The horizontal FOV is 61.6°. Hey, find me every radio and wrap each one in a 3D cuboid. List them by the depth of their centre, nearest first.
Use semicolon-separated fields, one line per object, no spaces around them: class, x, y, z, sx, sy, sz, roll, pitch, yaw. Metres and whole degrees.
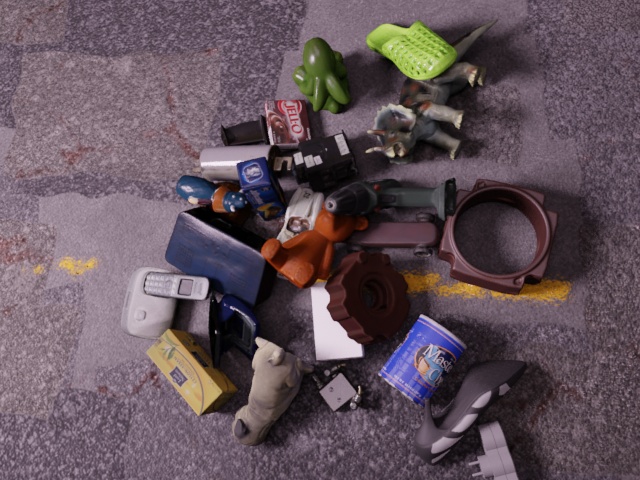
radio;-0.199;0.031;1.106;0.230;0.073;0.131;27;113;14

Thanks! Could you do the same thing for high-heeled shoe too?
high-heeled shoe;0.284;0.319;0.990;0.249;0.086;0.145;-16;109;-13

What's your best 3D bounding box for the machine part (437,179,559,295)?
machine part;0.344;-0.007;1.047;0.202;0.087;0.201;16;78;12

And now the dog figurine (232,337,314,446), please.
dog figurine;-0.105;0.294;1.003;0.121;0.172;0.190;22;72;25

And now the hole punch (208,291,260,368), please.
hole punch;-0.175;0.176;1.064;0.092;0.142;0.116;-7;38;-18

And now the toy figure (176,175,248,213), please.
toy figure;-0.220;-0.092;1.112;0.155;0.057;0.064;20;85;9

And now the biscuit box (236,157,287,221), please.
biscuit box;-0.113;-0.099;1.086;0.059;0.202;0.063;-13;75;3

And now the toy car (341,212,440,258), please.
toy car;0.143;-0.010;1.096;0.202;0.053;0.089;-1;71;17

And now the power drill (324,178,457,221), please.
power drill;0.145;-0.075;1.016;0.207;0.232;0.086;-3;99;28

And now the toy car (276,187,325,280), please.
toy car;-0.047;-0.014;1.129;0.074;0.056;0.201;17;78;13

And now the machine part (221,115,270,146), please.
machine part;-0.154;-0.238;1.213;0.139;0.039;0.084;-8;79;-5

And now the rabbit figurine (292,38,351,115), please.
rabbit figurine;0.000;-0.349;1.151;0.121;0.170;0.159;-15;73;6

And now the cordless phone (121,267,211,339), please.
cordless phone;-0.305;0.133;1.096;0.184;0.088;0.146;2;75;24

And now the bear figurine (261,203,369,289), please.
bear figurine;-0.002;-0.002;1.040;0.120;0.131;0.196;38;82;18

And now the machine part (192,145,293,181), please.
machine part;-0.171;-0.167;1.165;0.243;0.079;0.079;1;75;22

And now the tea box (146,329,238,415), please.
tea box;-0.253;0.261;1.070;0.068;0.098;0.170;-44;75;-3

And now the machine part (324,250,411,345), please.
machine part;0.095;0.108;1.022;0.179;0.056;0.179;11;70;-32

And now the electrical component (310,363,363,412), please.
electrical component;0.037;0.287;1.041;0.078;0.045;0.102;-33;73;-2

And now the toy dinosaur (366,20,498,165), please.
toy dinosaur;0.231;-0.306;1.135;0.192;0.131;0.405;17;70;19

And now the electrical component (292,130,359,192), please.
electrical component;0.006;-0.166;1.140;0.134;0.058;0.115;-17;44;4
